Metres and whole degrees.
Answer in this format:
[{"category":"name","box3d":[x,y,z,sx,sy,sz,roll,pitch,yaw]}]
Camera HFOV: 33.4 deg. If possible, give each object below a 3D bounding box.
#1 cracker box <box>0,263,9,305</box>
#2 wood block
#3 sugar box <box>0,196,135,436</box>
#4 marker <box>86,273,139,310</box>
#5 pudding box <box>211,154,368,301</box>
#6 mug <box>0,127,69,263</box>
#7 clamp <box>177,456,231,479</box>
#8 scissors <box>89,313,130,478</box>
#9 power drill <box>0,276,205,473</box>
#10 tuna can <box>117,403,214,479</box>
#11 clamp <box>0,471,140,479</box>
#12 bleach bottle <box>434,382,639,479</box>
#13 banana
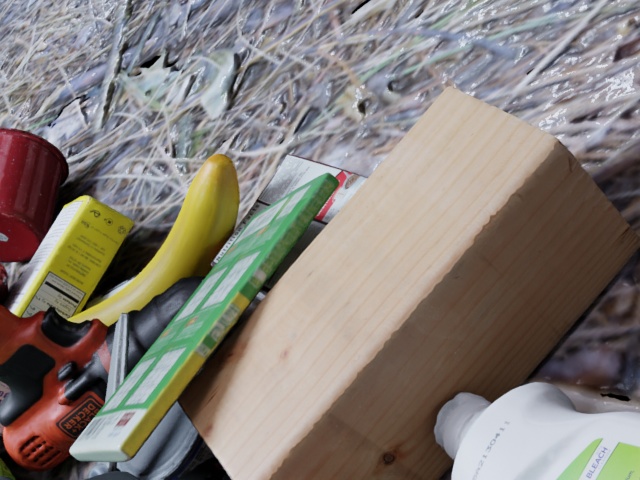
[{"category":"cracker box","box3d":[-0.311,0.103,0.787,0.213,0.072,0.164,-63,9,-16]},{"category":"wood block","box3d":[0.042,0.040,0.515,0.206,0.090,0.090,-49,36,-1]},{"category":"sugar box","box3d":[-0.206,0.054,0.777,0.176,0.048,0.093,-64,19,-15]},{"category":"marker","box3d":[-0.115,0.027,0.746,0.121,0.020,0.020,-29,41,25]},{"category":"pudding box","box3d":[-0.004,0.001,0.641,0.090,0.039,0.114,-56,35,-9]},{"category":"mug","box3d":[-0.268,-0.028,0.906,0.117,0.093,0.081,126,153,-51]},{"category":"clamp","box3d":[-0.080,0.172,0.495,0.165,0.036,0.209,-3,28,42]},{"category":"scissors","box3d":[-0.133,0.150,0.607,0.096,0.016,0.202,-27,60,42]},{"category":"power drill","box3d":[-0.175,0.043,0.656,0.185,0.187,0.057,-40,22,16]},{"category":"tuna can","box3d":[-0.086,0.115,0.627,0.086,0.033,0.086,-27,42,27]},{"category":"clamp","box3d":[-0.140,0.145,0.532,0.172,0.039,0.120,-17,23,19]},{"category":"bleach bottle","box3d":[0.134,0.107,0.386,0.102,0.068,0.251,-57,35,-6]},{"category":"banana","box3d":[-0.107,0.022,0.697,0.198,0.069,0.037,-42,56,20]}]
